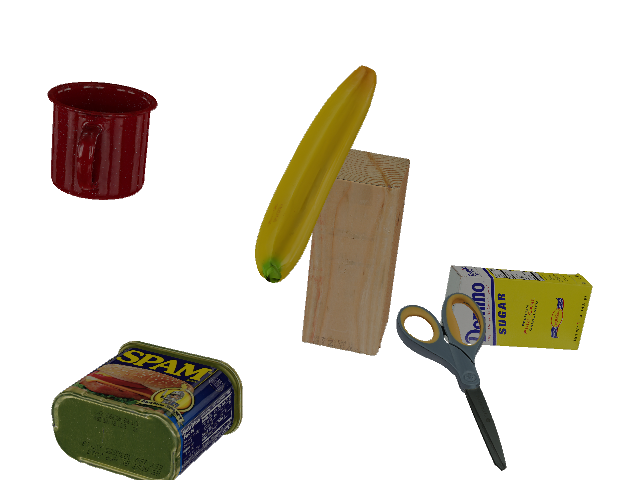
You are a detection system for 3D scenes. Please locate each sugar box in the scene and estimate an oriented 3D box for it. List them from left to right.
[{"bbox_3d":[0.244,0.085,1.338,0.176,0.093,0.048,3,19,-14],"label":"sugar box"}]

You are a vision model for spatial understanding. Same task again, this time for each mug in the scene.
[{"bbox_3d":[-0.192,-0.082,0.921,0.093,0.081,0.117,6,23,-6],"label":"mug"}]

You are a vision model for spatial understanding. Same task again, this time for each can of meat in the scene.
[{"bbox_3d":[-0.117,0.115,0.718,0.102,0.057,0.083,10,21,22],"label":"can of meat"}]

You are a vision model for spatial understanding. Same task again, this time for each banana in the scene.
[{"bbox_3d":[-0.006,-0.042,0.803,0.037,0.197,0.070,32,-27,-20],"label":"banana"}]

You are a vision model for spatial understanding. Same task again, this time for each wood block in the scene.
[{"bbox_3d":[0.039,0.012,1.191,0.090,0.206,0.090,10,26,8],"label":"wood block"}]

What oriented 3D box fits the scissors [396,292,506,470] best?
[{"bbox_3d":[0.118,0.124,0.988,0.096,0.016,0.201,5,44,0],"label":"scissors"}]
